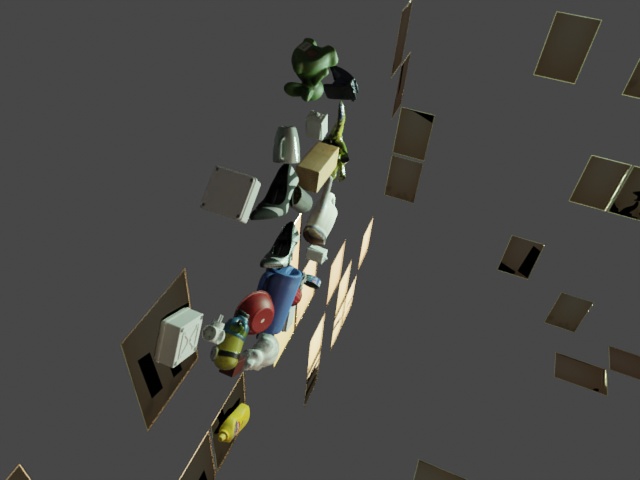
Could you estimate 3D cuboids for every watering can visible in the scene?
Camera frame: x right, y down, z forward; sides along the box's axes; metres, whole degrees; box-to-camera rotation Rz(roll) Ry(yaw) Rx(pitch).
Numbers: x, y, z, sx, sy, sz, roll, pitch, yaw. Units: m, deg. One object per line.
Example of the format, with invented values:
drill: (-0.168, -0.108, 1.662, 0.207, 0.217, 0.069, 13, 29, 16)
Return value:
watering can: (0.006, -0.106, 2.114, 0.341, 0.104, 0.228, 82, 29, -65)

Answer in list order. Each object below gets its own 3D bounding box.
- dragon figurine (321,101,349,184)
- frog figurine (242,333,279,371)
dragon figurine: (0.063, -0.391, 2.073, 0.248, 0.122, 0.401, -83, -175, -59)
frog figurine: (-0.215, 0.418, 1.873, 0.136, 0.122, 0.161, -56, -177, 15)
